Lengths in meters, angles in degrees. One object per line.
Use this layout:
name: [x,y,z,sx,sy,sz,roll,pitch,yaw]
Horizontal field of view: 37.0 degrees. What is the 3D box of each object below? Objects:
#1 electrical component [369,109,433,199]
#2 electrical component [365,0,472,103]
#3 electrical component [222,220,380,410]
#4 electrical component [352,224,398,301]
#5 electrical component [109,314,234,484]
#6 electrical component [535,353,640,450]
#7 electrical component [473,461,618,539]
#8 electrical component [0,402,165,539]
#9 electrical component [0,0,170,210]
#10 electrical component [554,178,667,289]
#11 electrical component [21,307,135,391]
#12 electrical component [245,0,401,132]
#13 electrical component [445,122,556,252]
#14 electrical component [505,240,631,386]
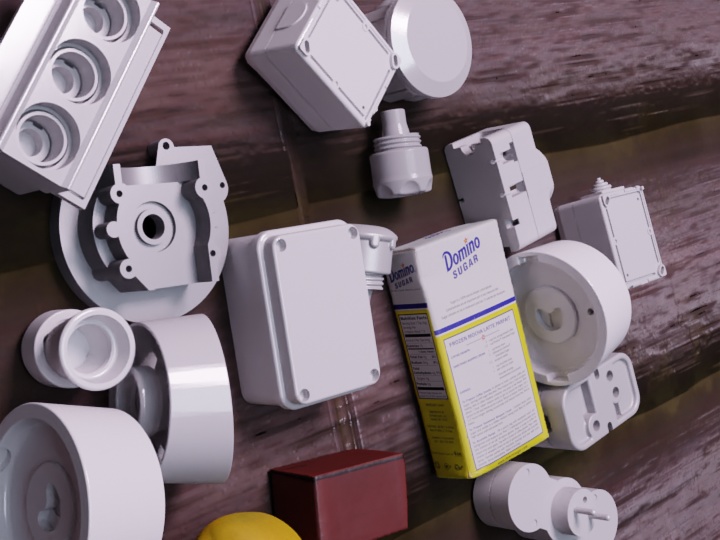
electrical component: [0.028,-0.083,0.771,0.043,0.043,0.062,-10,92,-40]
electrical component: [0.039,-0.162,0.781,0.080,0.051,0.080,3,85,-40]
electrical component: [-0.038,0.028,0.698,0.078,0.057,0.113,-12,95,-40]
electrical component: [0.000,0.000,0.742,0.048,0.048,0.062,5,90,-40]
electrical component: [-0.103,0.075,0.616,0.064,0.099,0.099,1,86,-34]
electrical component: [0.173,0.105,0.871,0.095,0.059,0.053,-24,102,-39]
electrical component: [0.161,0.189,0.845,0.138,0.074,0.052,26,71,-36]
electrical component: [-0.147,0.123,0.569,0.060,0.108,0.108,4,84,-46]
electrical component: [-0.167,-0.104,0.593,0.079,0.063,0.121,34,66,-34]
electrical component: [0.207,-0.029,0.913,0.062,0.061,0.096,-14,89,-40]
electrical component: [-0.157,0.044,0.596,0.045,0.055,0.045,3,85,-40]
electrical component: [-0.023,-0.137,0.724,0.096,0.061,0.061,45,60,-38]
electrical component: [0.112,-0.065,0.837,0.056,0.050,0.089,-26,104,-38]
electrical component: [0.158,0.029,0.836,0.060,0.108,0.108,-25,103,-45]
